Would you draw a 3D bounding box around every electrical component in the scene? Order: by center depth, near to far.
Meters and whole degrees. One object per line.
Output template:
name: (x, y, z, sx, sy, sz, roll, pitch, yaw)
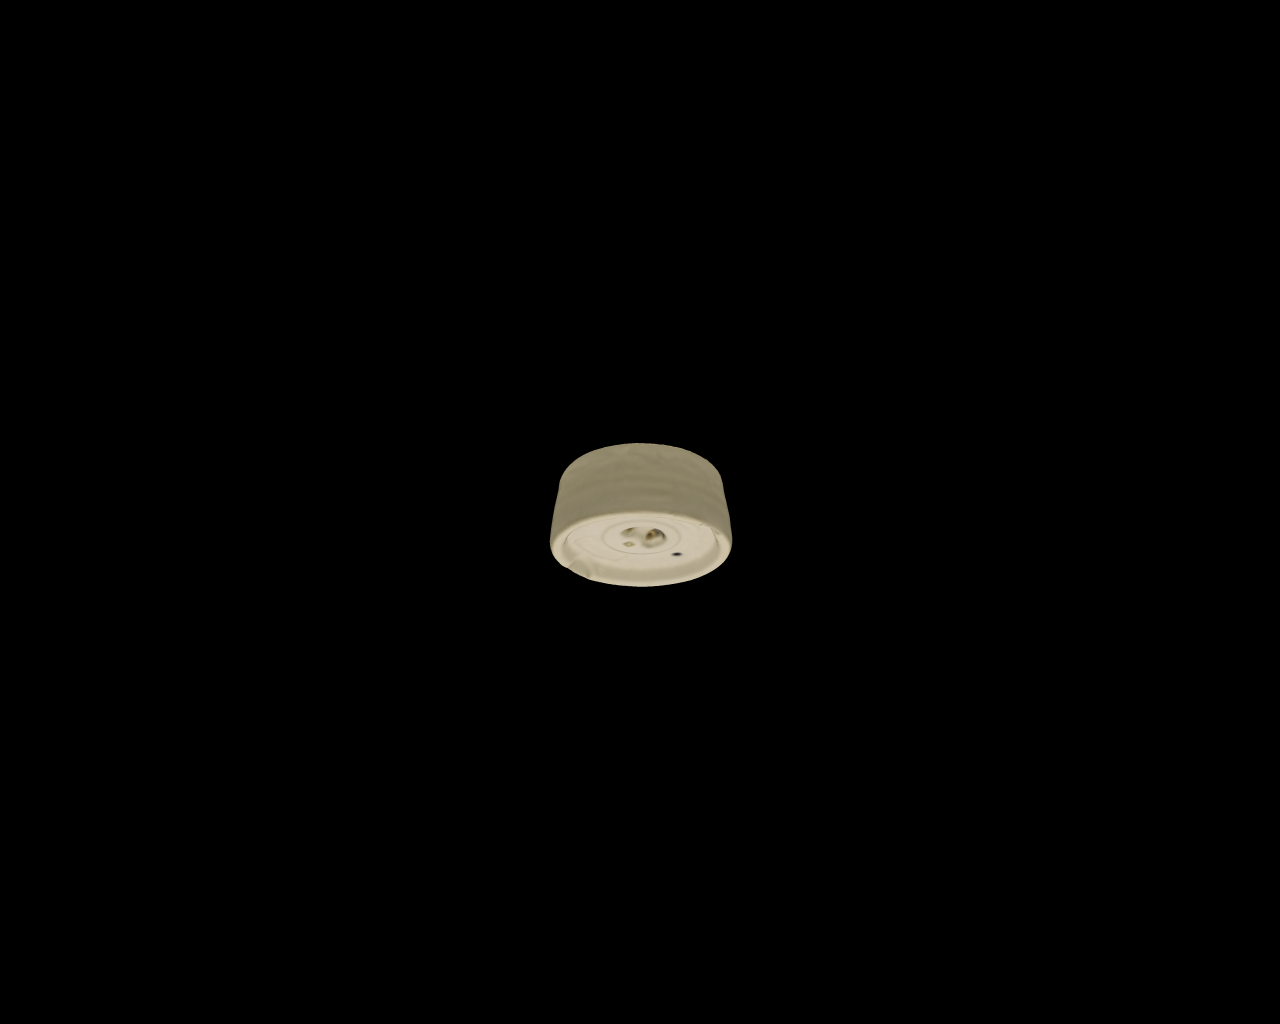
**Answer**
electrical component: (0.001, -0.003, 0.650, 0.108, 0.060, 0.108, 0, -27, 0)
